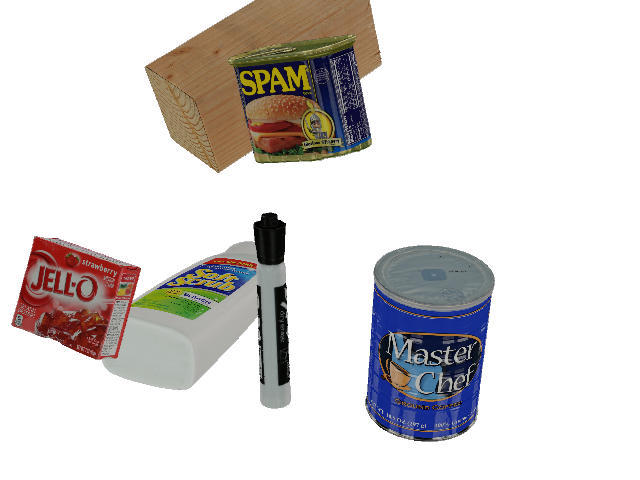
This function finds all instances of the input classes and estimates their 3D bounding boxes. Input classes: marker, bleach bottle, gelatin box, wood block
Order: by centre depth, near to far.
[{"bbox_3d":[-0.028,0.042,0.630,0.020,0.121,0.020,-1,21,0],"label":"marker"},{"bbox_3d":[-0.187,0.043,0.814,0.089,0.073,0.030,18,4,25],"label":"gelatin box"},{"bbox_3d":[-0.051,-0.169,1.032,0.205,0.091,0.090,-36,47,-20],"label":"wood block"},{"bbox_3d":[-0.109,0.056,1.050,0.103,0.068,0.250,12,25,18],"label":"bleach bottle"}]

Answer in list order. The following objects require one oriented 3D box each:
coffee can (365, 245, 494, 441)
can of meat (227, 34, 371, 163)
[{"bbox_3d":[0.094,0.089,0.937,0.103,0.140,0.103,2,28,-1],"label":"coffee can"},{"bbox_3d":[-0.014,-0.107,0.815,0.102,0.084,0.057,1,21,39],"label":"can of meat"}]
